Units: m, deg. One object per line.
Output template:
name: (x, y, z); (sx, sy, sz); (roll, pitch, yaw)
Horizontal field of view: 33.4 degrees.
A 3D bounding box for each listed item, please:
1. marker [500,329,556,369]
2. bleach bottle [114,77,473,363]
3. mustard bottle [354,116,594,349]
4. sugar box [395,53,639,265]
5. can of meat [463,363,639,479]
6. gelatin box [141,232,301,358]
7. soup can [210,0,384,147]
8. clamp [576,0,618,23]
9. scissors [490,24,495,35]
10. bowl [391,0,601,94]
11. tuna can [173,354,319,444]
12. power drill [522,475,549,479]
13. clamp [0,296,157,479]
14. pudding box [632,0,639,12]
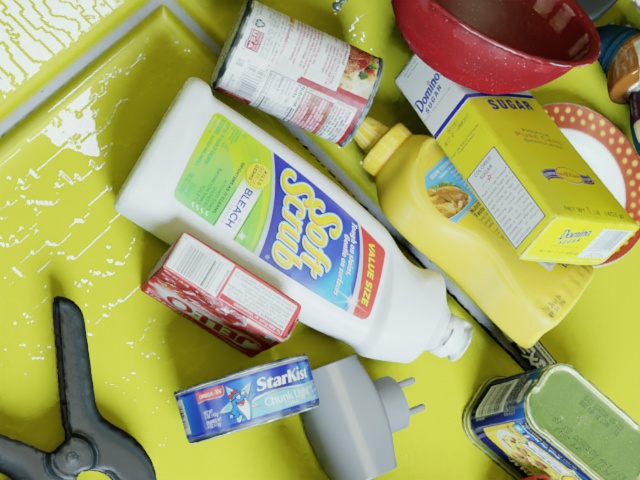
marker: (0.155, 0.083, 0.766); (0.020, 0.020, 0.121); (-39, 91, -25)
bleach bottle: (-0.005, 0.001, 0.709); (0.250, 0.068, 0.102); (31, 71, -12)
mustard bottle: (0.097, -0.017, 0.741); (0.191, 0.058, 0.096); (43, 40, 6)
sugar box: (0.132, -0.061, 0.730); (0.093, 0.048, 0.176); (5, 45, -41)
can of meat: (0.160, 0.132, 0.719); (0.102, 0.084, 0.057); (40, 66, -5)
gelatin box: (-0.063, 0.037, 0.671); (0.089, 0.073, 0.030); (33, 68, -9)
soup can: (-0.017, -0.114, 0.733); (0.102, 0.069, 0.068); (23, 69, -12)
clamp: (0.155, -0.214, 0.839); (0.209, 0.036, 0.164); (-14, 81, -19)
scissors: (0.157, -0.231, 0.814); (0.096, 0.016, 0.201); (25, 73, -6)
bowl: (0.107, -0.149, 0.726); (0.162, 0.055, 0.162); (19, 38, -16)
tuna can: (-0.044, 0.098, 0.654); (0.086, 0.086, 0.034); (-13, 82, -23)
power drill: (0.086, 0.211, 0.654); (0.187, 0.057, 0.184); (-15, 66, -39)
clamp: (-0.147, 0.120, 0.638); (0.171, 0.039, 0.120); (46, 71, -7)
pudding box: (0.297, -0.160, 0.850); (0.113, 0.039, 0.090); (52, 22, 2)
